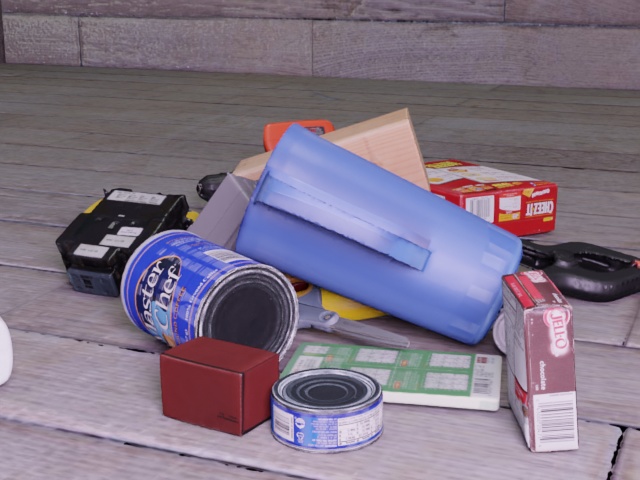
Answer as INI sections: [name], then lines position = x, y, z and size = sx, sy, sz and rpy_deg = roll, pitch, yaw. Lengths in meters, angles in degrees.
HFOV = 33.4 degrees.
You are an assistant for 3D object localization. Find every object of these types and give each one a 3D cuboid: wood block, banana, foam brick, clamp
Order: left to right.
[foam brick]
position = -0.077, 0.112, 0.823
size = 0.078, 0.053, 0.051
rpy_deg = 10, 18, 29
[wood block]
position = 0.015, -0.072, 1.219
size = 0.206, 0.091, 0.090
rpy_deg = -17, 14, 8
[banana]
position = 0.061, 0.049, 1.053
size = 0.197, 0.037, 0.070
rpy_deg = -17, 22, -10
[clamp]
position = 0.249, 0.036, 1.116
size = 0.210, 0.036, 0.164
rpy_deg = 7, 29, -4

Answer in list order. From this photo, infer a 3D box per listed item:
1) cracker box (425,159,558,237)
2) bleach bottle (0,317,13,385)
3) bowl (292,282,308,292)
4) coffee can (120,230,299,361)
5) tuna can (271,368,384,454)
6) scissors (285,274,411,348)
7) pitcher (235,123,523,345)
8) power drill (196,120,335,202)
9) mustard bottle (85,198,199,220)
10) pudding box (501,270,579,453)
[cracker box]
position = 0.179, -0.053, 1.411
size = 0.163, 0.072, 0.214
rpy_deg = -8, 16, -32
[bleach bottle]
position = -0.349, 0.073, 0.957
size = 0.102, 0.068, 0.251
rpy_deg = -7, 14, -27
[bowl]
position = -0.007, 0.001, 1.132
size = 0.162, 0.055, 0.162
rpy_deg = -17, 43, 16
[coffee can]
position = -0.099, 0.055, 0.939
size = 0.102, 0.103, 0.141
rpy_deg = -10, 18, -34
[tuna can]
position = 0.005, 0.127, 0.802
size = 0.086, 0.034, 0.086
rpy_deg = -1, 15, 0
[scissors]
position = 0.011, 0.063, 0.990
size = 0.202, 0.016, 0.096
rpy_deg = -1, 37, 32
[pitcher]
position = 0.053, 0.000, 0.960
size = 0.243, 0.145, 0.149
rpy_deg = 24, 45, 6
[power drill]
position = -0.065, -0.102, 1.469
size = 0.184, 0.057, 0.188
rpy_deg = -7, -15, -22
[mustard bottle]
position = -0.196, -0.012, 1.279
size = 0.096, 0.058, 0.192
rpy_deg = -19, 24, -41
[pudding box]
position = 0.162, 0.088, 0.791
size = 0.039, 0.113, 0.090
rpy_deg = -4, 15, 1
